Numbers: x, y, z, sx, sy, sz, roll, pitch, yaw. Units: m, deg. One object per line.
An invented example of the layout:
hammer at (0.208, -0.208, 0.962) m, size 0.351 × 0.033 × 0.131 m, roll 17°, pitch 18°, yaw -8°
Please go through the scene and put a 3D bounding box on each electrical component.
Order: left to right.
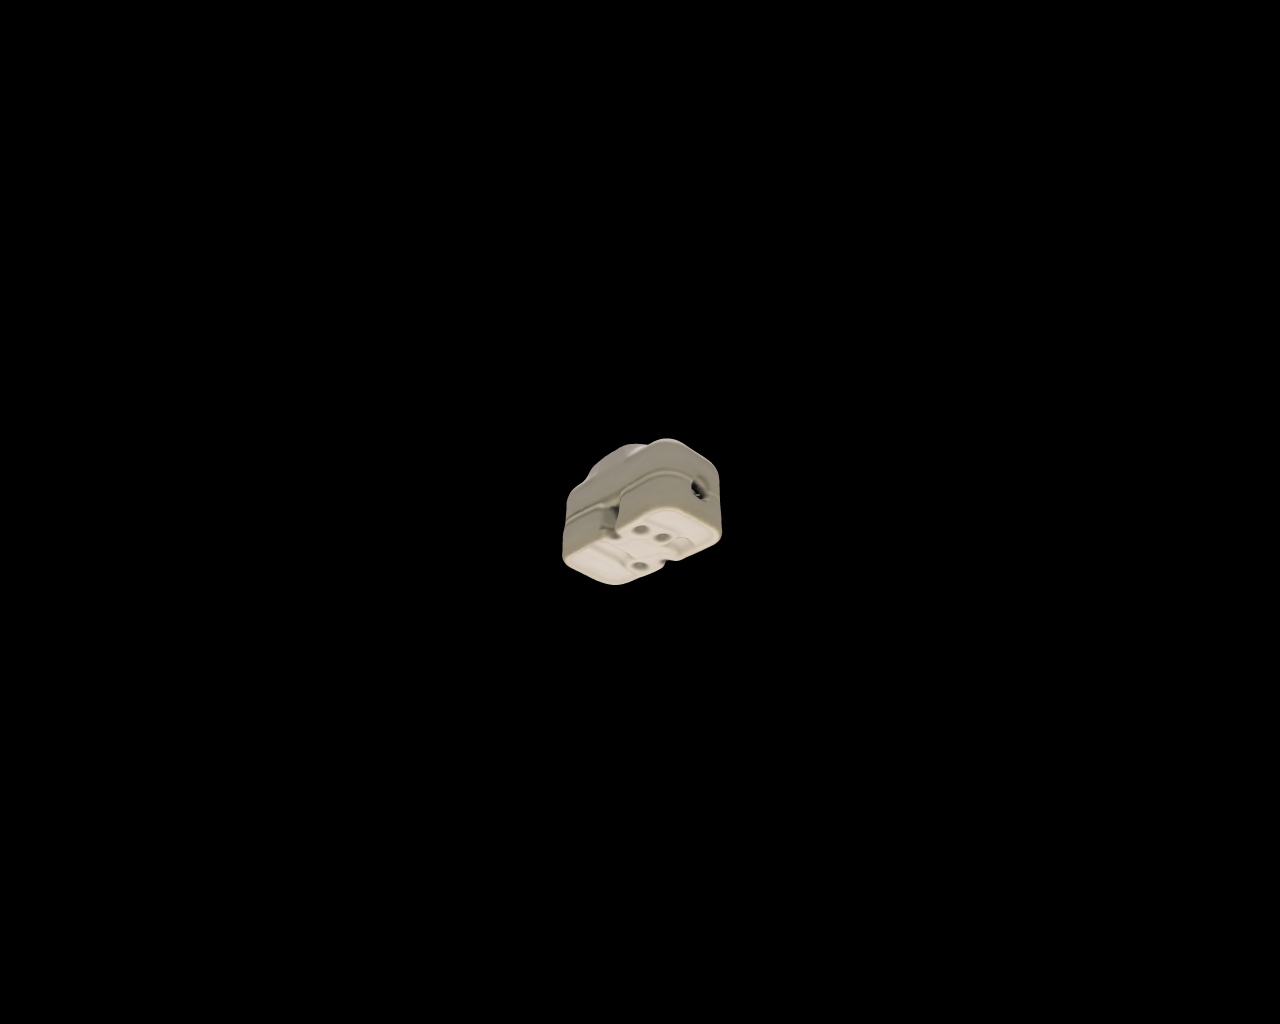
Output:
electrical component at (0.001, -0.003, 0.650) m, size 0.095 × 0.059 × 0.053 m, roll -27°, pitch -42°, yaw 36°
